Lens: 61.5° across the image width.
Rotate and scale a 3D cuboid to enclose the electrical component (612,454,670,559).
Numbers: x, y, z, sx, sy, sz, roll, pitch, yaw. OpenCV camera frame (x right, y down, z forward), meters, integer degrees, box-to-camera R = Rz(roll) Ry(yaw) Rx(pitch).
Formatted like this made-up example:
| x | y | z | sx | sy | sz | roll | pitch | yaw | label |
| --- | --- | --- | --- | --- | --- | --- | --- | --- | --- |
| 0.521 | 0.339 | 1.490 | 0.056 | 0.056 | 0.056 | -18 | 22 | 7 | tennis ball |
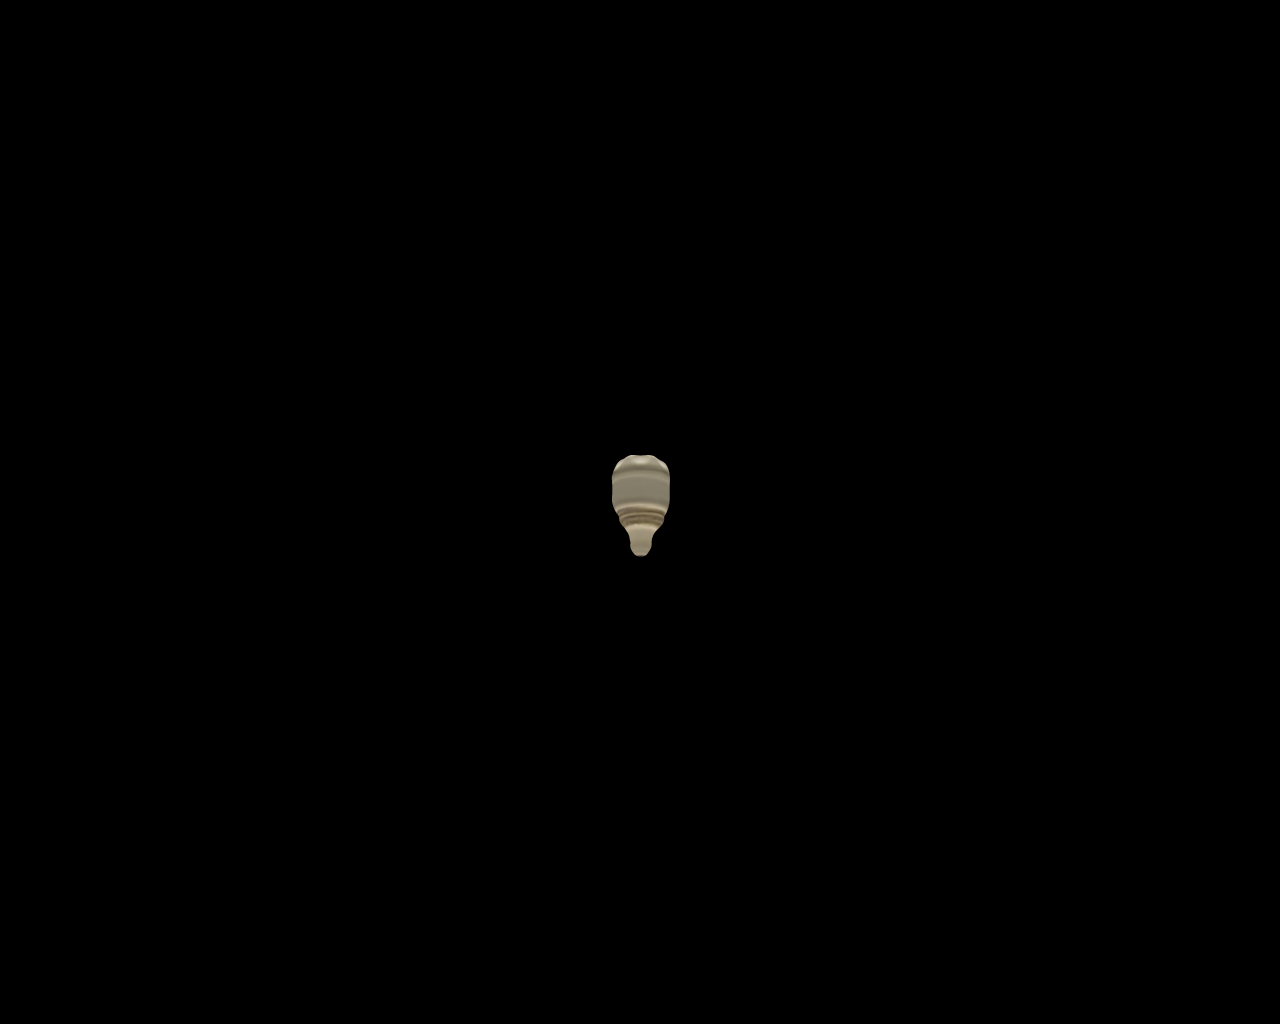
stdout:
| x | y | z | sx | sy | sz | roll | pitch | yaw | label |
| --- | --- | --- | --- | --- | --- | --- | --- | --- | --- |
| 0.001 | -0.003 | 0.650 | 0.035 | 0.061 | 0.035 | 0 | -16 | 0 | electrical component |
